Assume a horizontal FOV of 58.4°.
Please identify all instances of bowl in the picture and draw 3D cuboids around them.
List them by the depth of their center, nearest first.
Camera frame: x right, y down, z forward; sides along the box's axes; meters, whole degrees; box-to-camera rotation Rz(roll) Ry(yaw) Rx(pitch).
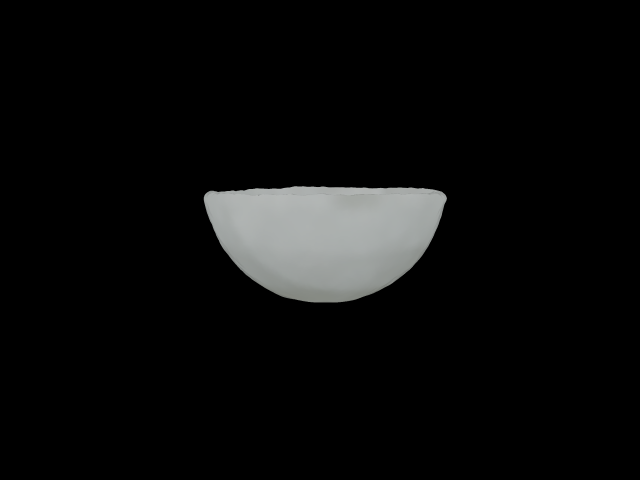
[{"bbox_3d":[0.004,0.001,0.400,0.167,0.075,0.167,0,7,0],"label":"bowl"}]
